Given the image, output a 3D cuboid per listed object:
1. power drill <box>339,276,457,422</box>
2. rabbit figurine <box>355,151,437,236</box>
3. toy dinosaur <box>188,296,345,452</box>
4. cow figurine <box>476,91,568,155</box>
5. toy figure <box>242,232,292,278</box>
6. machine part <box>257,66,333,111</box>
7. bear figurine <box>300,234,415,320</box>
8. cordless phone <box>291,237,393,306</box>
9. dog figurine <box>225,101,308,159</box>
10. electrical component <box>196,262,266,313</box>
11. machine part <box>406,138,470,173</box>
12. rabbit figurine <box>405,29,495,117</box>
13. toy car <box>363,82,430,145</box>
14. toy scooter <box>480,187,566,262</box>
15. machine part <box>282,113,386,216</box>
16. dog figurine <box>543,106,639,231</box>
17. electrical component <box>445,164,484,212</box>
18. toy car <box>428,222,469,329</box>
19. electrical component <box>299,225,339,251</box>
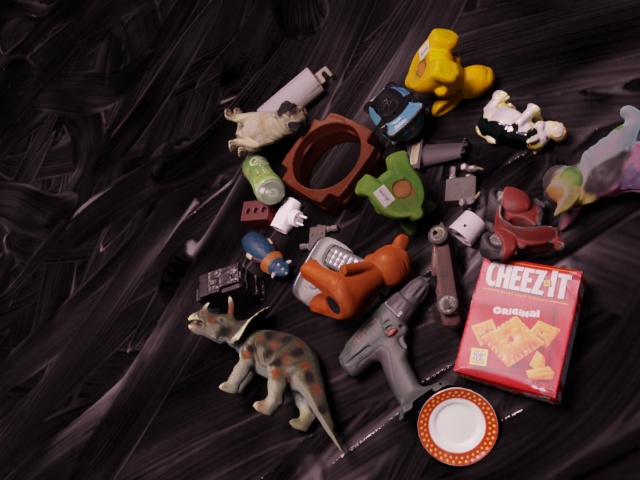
[{"bbox_3d":[0.156,0.202,0.971,0.232,0.086,0.207,-41,58,9],"label":"power drill"},{"bbox_3d":[0.159,-0.094,1.077,0.159,0.170,0.121,41,94,-5],"label":"rabbit figurine"},{"bbox_3d":[-0.082,0.245,1.069,0.405,0.131,0.192,19,78,28],"label":"toy dinosaur"},{"bbox_3d":[0.386,-0.214,1.041,0.098,0.068,0.168,-52,50,5],"label":"cow figurine"},{"bbox_3d":[-0.117,0.038,1.217,0.155,0.057,0.064,42,98,32],"label":"toy figure"},{"bbox_3d":[-0.074,-0.353,1.363,0.243,0.079,0.079,-39,54,10],"label":"machine part"},{"bbox_3d":[0.080,0.064,1.021,0.196,0.120,0.132,-36,36,-29],"label":"bear figurine"},{"bbox_3d":[0.049,0.091,1.093,0.184,0.088,0.146,26,81,17],"label":"cordless phone"},{"bbox_3d":[-0.112,-0.267,1.284,0.191,0.172,0.121,-6,104,8],"label":"dog figurine"},{"bbox_3d":[-0.205,0.112,1.196,0.134,0.114,0.058,-21,55,20],"label":"electrical component"},{"bbox_3d":[0.244,-0.182,1.127,0.139,0.039,0.084,-7,56,29],"label":"machine part"},{"bbox_3d":[0.277,-0.330,1.120,0.162,0.173,0.122,123,147,-55],"label":"rabbit figurine"},{"bbox_3d":[0.171,-0.264,1.165,0.109,0.102,0.162,-44,39,8],"label":"toy car"},{"bbox_3d":[0.359,-0.026,0.947,0.135,0.075,0.184,6,43,19],"label":"toy scooter"},{"bbox_3d":[0.030,-0.170,1.213,0.202,0.087,0.201,33,86,38],"label":"machine part"},{"bbox_3d":[0.494,-0.097,0.906,0.219,0.108,0.192,-49,56,6],"label":"dog figurine"},{"bbox_3d":[0.285,-0.104,1.061,0.078,0.045,0.102,4,70,30],"label":"electrical component"},{"bbox_3d":[0.231,0.065,0.985,0.053,0.089,0.202,-17,60,26],"label":"toy car"},{"bbox_3d":[-0.002,-0.004,1.192,0.094,0.021,0.063,-10,63,26],"label":"electrical component"}]
